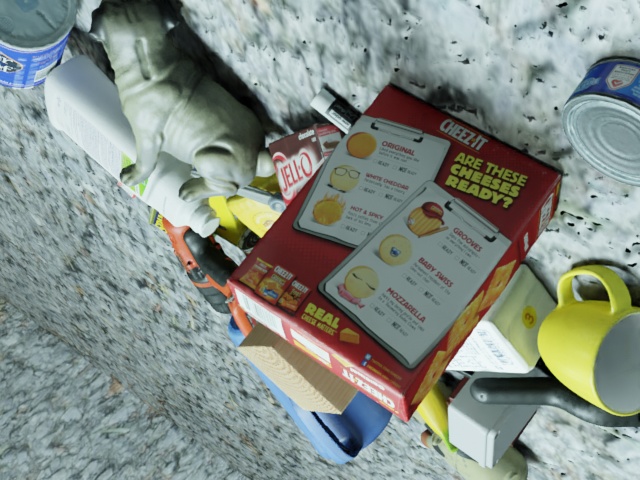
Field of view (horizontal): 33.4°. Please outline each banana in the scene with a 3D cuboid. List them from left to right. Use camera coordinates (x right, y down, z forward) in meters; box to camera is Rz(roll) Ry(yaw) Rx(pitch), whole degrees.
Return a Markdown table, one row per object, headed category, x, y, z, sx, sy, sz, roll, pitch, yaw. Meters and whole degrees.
| category | x | y | z | sx | sy | sz | roll | pitch | yaw |
| --- | --- | --- | --- | --- | --- | --- | --- | --- | --- |
| banana | 0.107 | 0.156 | 1.201 | 0.197 | 0.037 | 0.070 | 55 | 174 | -32 |

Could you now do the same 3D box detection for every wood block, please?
| category | x | y | z | sx | sy | sz | roll | pitch | yaw |
| --- | --- | --- | --- | --- | --- | --- | --- | --- | --- |
| wood block | 0.032 | 0.049 | 0.976 | 0.090 | 0.206 | 0.090 | 44 | 160 | -14 |

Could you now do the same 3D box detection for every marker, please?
| category | x | y | z | sx | sy | sz | roll | pitch | yaw |
| --- | --- | --- | --- | --- | --- | --- | --- | --- | --- |
| marker | 0.044 | -0.088 | 0.935 | 0.121 | 0.020 | 0.020 | 39 | 160 | -1 |

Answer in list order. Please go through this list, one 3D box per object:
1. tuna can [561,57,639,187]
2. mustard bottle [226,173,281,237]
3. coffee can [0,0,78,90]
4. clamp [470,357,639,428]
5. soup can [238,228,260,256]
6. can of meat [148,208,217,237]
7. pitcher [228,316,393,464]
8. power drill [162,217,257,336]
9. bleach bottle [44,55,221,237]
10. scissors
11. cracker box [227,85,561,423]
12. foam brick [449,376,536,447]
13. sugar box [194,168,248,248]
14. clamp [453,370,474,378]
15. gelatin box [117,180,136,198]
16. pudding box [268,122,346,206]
| category | x | y | z | sx | sy | sz | roll | pitch | yaw |
| --- | --- | --- | --- | --- | --- | --- | --- | --- | --- |
| tuna can | 0.198 | -0.073 | 0.679 | 0.086 | 0.033 | 0.086 | 34 | 159 | 14 |
| mustard bottle | -0.008 | 0.002 | 1.155 | 0.191 | 0.058 | 0.096 | 46 | 139 | -21 |
| coffee can | -0.319 | -0.230 | 1.140 | 0.103 | 0.102 | 0.140 | 42 | 160 | -8 |
| clamp | 0.227 | 0.139 | 0.983 | 0.172 | 0.120 | 0.039 | 16 | 124 | 39 |
| soup can | -0.037 | 0.021 | 1.237 | 0.102 | 0.068 | 0.069 | 47 | 158 | -23 |
| can of meat | -0.170 | -0.028 | 1.382 | 0.084 | 0.057 | 0.102 | 37 | 161 | -2 |
| pitcher | -0.015 | 0.179 | 1.439 | 0.242 | 0.145 | 0.149 | 52 | 157 | -24 |
| power drill | -0.106 | 0.059 | 1.260 | 0.188 | 0.057 | 0.184 | 39 | 162 | 43 |
| bleach bottle | -0.201 | -0.091 | 1.170 | 0.251 | 0.068 | 0.103 | 44 | 155 | 19 |
| scissors | -0.032 | -0.022 | 1.091 | 0.202 | 0.016 | 0.096 | 8 | 134 | 14 |
| cracker box | 0.060 | 0.006 | 0.826 | 0.164 | 0.213 | 0.072 | 31 | 161 | 21 |
| foam brick | 0.196 | 0.188 | 1.211 | 0.078 | 0.051 | 0.053 | 24 | 155 | 34 |
| sugar box | -0.128 | -0.065 | 1.244 | 0.093 | 0.048 | 0.176 | 28 | 158 | 30 |
| clamp | 0.100 | 0.107 | 1.228 | 0.164 | 0.036 | 0.210 | 47 | 155 | -19 |
| gelatin box | -0.204 | -0.094 | 1.276 | 0.030 | 0.073 | 0.089 | 42 | 161 | -5 |
| pudding box | -0.002 | -0.059 | 0.995 | 0.114 | 0.039 | 0.090 | -12 | 95 | 63 |
